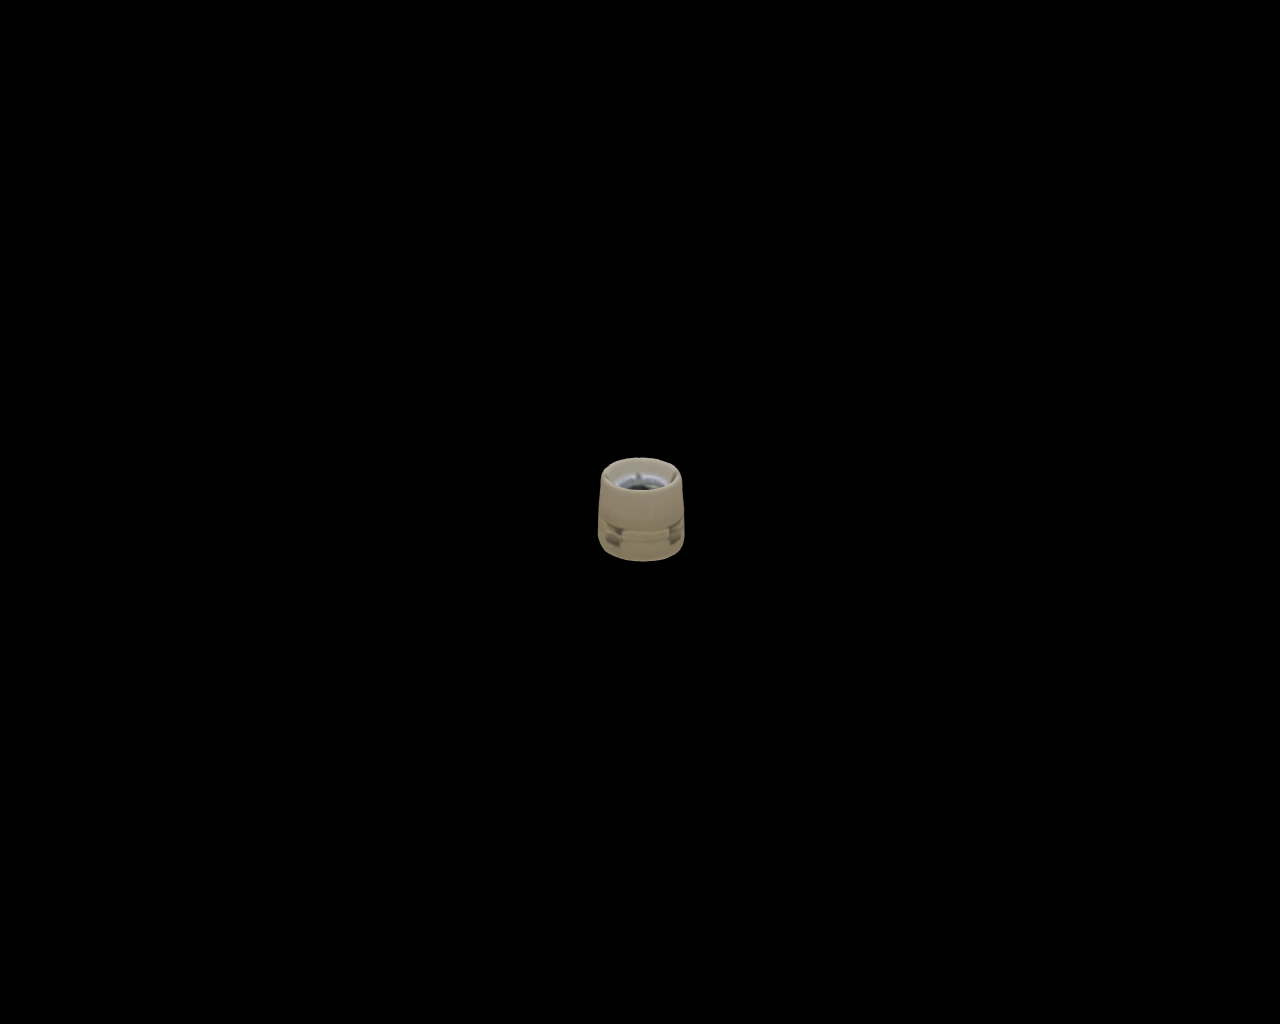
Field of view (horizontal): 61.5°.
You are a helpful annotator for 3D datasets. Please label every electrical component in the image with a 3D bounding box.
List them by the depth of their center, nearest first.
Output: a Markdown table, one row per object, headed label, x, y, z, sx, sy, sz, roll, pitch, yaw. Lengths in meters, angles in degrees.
| label | x | y | z | sx | sy | sz | roll | pitch | yaw |
| --- | --- | --- | --- | --- | --- | --- | --- | --- | --- |
| electrical component | 0.001 | -0.003 | 0.650 | 0.055 | 0.047 | 0.055 | 0 | 28 | 0 |
